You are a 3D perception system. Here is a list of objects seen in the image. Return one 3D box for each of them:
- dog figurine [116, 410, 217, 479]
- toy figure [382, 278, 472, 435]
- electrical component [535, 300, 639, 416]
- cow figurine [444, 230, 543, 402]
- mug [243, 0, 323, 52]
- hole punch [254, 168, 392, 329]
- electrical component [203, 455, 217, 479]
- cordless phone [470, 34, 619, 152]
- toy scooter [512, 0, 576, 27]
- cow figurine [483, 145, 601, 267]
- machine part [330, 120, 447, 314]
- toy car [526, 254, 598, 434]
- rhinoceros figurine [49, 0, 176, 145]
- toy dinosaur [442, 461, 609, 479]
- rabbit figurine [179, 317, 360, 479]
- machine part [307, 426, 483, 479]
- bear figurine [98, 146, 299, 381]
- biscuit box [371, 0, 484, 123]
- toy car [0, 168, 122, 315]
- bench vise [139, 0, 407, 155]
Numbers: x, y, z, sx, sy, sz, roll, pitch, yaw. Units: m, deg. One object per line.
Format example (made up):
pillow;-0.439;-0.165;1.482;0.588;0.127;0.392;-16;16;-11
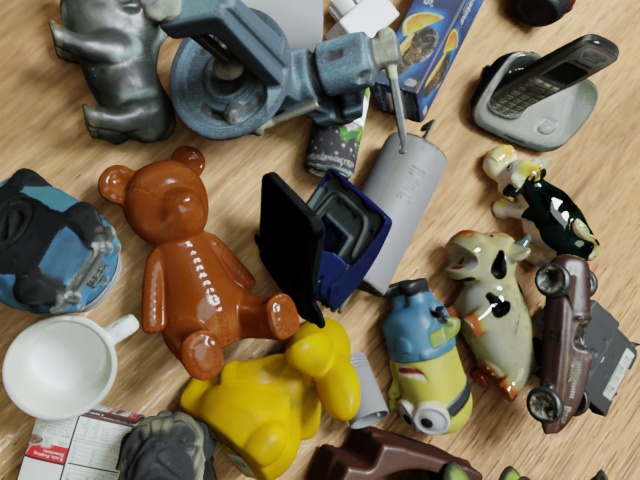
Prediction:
dog figurine;-0.164;0.254;0.448;0.172;0.121;0.190;-16;61;6
toy figure;0.121;0.131;0.605;0.089;0.082;0.180;-12;91;-18
electrical component;0.334;0.141;0.695;0.134;0.058;0.115;41;75;-15
cow figurine;0.208;0.074;0.635;0.127;0.085;0.194;-35;104;-20
mug;-0.057;-0.216;0.554;0.107;0.081;0.109;-3;124;-12
hole punch;-0.001;-0.002;0.525;0.092;0.142;0.115;-14;132;-32
electrical component;-0.141;0.232;0.525;0.078;0.045;0.102;-10;92;-19
cordless phone;0.279;-0.175;0.613;0.146;0.184;0.088;16;79;-19
toy scooter;0.251;-0.361;0.666;0.184;0.075;0.135;26;78;-13
cow figurine;0.266;-0.043;0.652;0.068;0.098;0.167;-39;102;-10
machine part;0.072;-0.028;0.590;0.079;0.079;0.243;32;80;-17
toy car;0.279;0.117;0.606;0.089;0.053;0.202;11;82;-45
rhinoceros figurine;-0.188;-0.183;0.500;0.112;0.073;0.190;-14;94;-19
toy dinosaur;0.132;0.337;0.507;0.471;0.105;0.198;-24;90;-28
rabbit figurine;-0.031;0.134;0.526;0.122;0.162;0.173;50;56;0
machine part;0.074;0.318;0.581;0.201;0.087;0.201;22;83;-18
bear figurine;-0.116;0.010;0.498;0.120;0.132;0.195;-19;101;-34
biscuit box;0.129;-0.236;0.609;0.059;0.062;0.202;22;77;23
toy car;-0.227;0.013;0.463;0.109;0.162;0.102;-64;152;-18
bench vise;-0.049;-0.150;0.454;0.224;0.240;0.128;1;84;20
